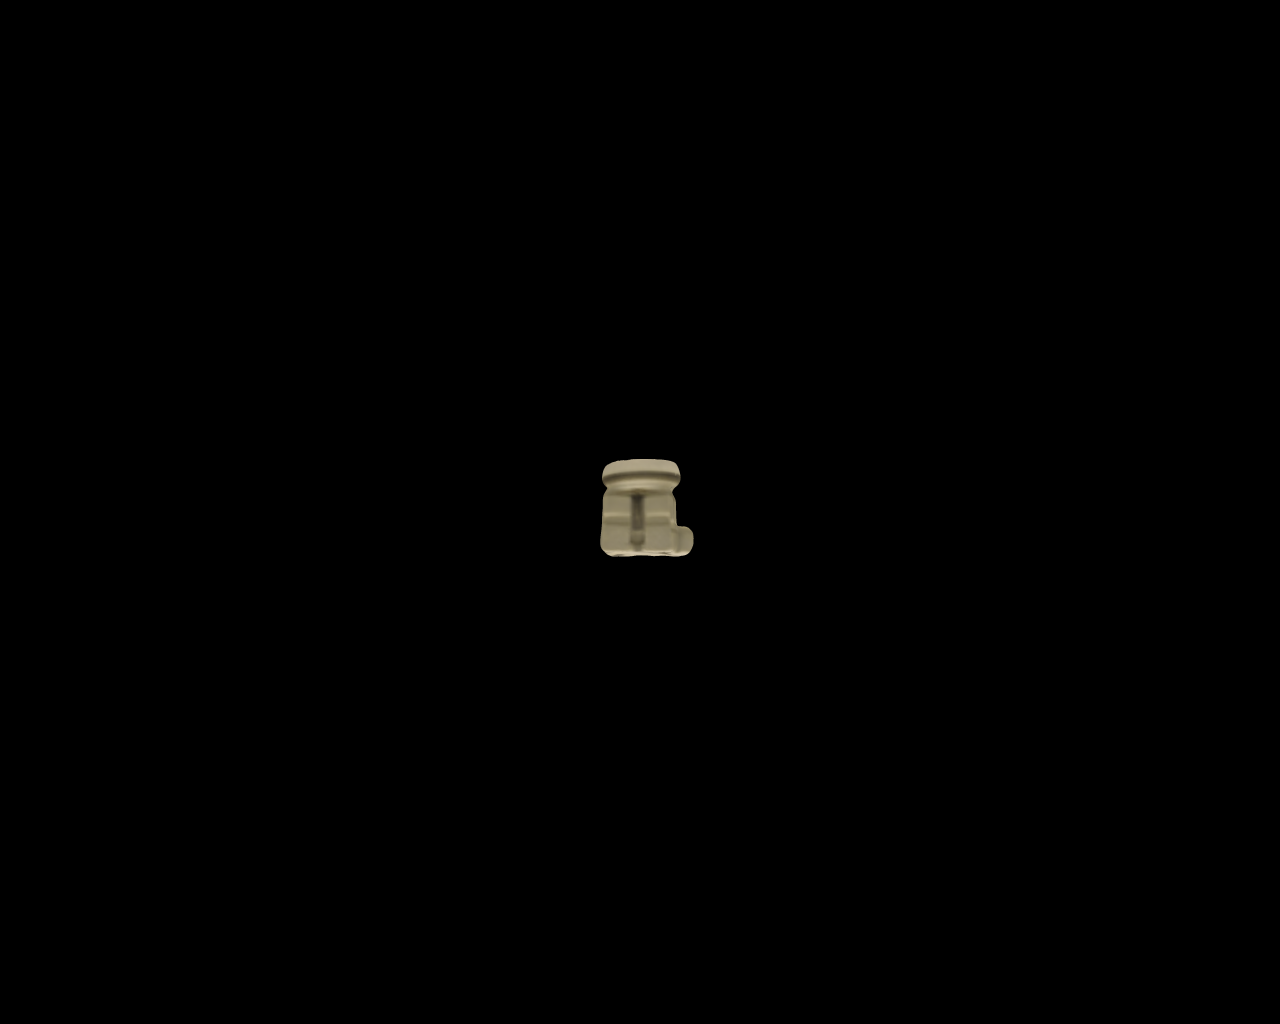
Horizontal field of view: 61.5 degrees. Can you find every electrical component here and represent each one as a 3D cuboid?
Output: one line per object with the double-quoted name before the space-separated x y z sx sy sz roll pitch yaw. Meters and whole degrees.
"electrical component" 0.001 -0.003 0.650 0.066 0.055 0.048 -1 -7 5
